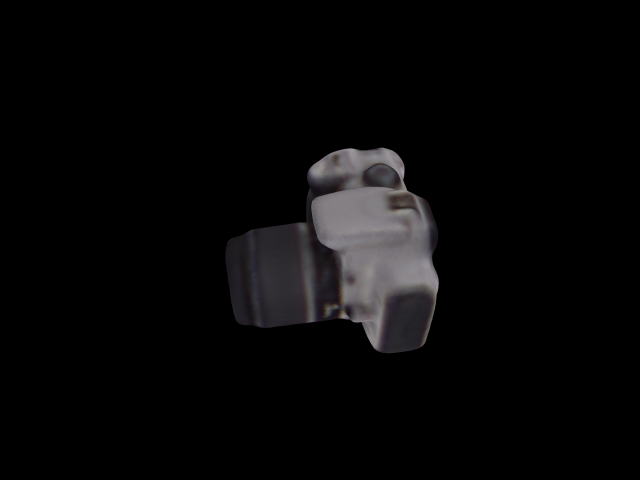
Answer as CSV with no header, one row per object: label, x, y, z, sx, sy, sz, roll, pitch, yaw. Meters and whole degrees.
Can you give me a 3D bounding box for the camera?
camera,0.004,0.001,0.400,0.137,0.101,0.143,-7,50,-6
